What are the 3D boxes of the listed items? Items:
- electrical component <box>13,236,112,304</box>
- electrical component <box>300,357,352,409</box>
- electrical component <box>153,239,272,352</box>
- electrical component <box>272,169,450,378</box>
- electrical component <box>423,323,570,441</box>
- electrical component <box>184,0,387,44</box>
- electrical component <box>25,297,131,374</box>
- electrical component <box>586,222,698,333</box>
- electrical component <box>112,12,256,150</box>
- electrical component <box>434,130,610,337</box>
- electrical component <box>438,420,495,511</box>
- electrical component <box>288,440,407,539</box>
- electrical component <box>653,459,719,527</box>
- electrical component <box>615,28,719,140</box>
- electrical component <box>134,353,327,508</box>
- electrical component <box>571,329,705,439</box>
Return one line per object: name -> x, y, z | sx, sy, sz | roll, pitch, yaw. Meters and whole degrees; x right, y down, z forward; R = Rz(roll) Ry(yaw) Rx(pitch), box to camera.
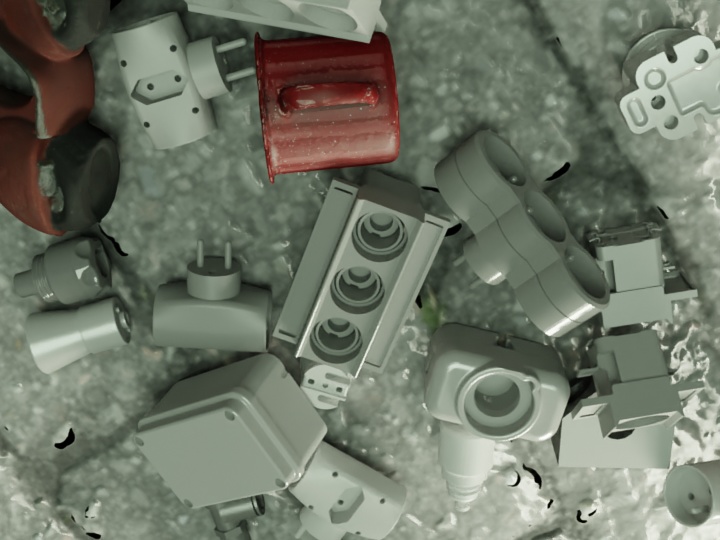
electrical component -> -0.205, 0.003, 0.734 | 0.062, 0.043, 0.043 | -15, 110, 8
electrical component -> -0.023, 0.072, 0.754 | 0.040, 0.046, 0.040 | 1, 111, 1
electrical component -> -0.100, 0.016, 0.737 | 0.077, 0.043, 0.079 | 3, 111, 0
electrical component -> 0.000, 0.000, 0.711 | 0.079, 0.063, 0.121 | 20, 117, -6
electrical component -> 0.094, 0.080, 0.747 | 0.095, 0.059, 0.053 | 14, 111, -4
electrical component -> -0.047, -0.180, 0.629 | 0.121, 0.079, 0.063 | 14, 81, 19
electrical component -> -0.194, 0.043, 0.751 | 0.065, 0.044, 0.044 | -16, 110, 2
electrical component -> 0.181, 0.003, 0.725 | 0.081, 0.042, 0.063 | -9, 109, 4
electrical component -> -0.106, -0.125, 0.682 | 0.079, 0.043, 0.077 | -15, 110, 7
electrical component -> 0.093, -0.015, 0.700 | 0.074, 0.052, 0.138 | -38, 85, 33
electrical component -> 0.076, 0.139, 0.780 | 0.040, 0.040, 0.078 | 2, 111, 1
electrical component -> -0.019, 0.174, 0.795 | 0.077, 0.043, 0.079 | 31, 109, -10
electrical component -> 0.248, 0.162, 0.776 | 0.077, 0.043, 0.079 | 0, 158, -35
electrical component -> 0.196, -0.119, 0.669 | 0.078, 0.057, 0.058 | -27, 108, 11
electrical component -> -0.091, 0.113, 0.743 | 0.113, 0.057, 0.078 | -20, 111, 38
electrical component -> 0.181, 0.074, 0.716 | 0.081, 0.042, 0.063 | -8, 71, -2
